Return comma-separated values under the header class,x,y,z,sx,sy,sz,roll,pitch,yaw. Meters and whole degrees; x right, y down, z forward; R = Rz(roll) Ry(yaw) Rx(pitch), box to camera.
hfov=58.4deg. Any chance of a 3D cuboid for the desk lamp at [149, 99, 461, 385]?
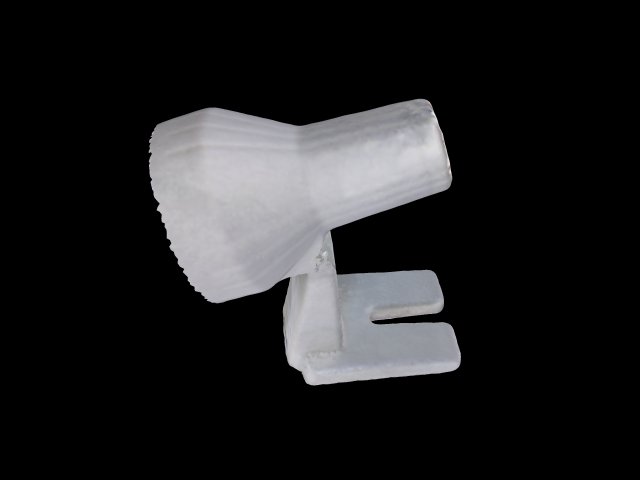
class,x,y,z,sx,sy,sz,roll,pitch,yaw
desk lamp,0.004,0.001,0.400,0.203,0.214,0.118,-5,46,-4
